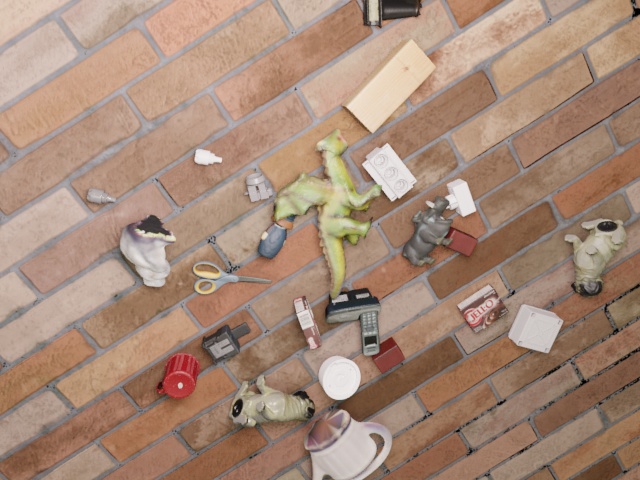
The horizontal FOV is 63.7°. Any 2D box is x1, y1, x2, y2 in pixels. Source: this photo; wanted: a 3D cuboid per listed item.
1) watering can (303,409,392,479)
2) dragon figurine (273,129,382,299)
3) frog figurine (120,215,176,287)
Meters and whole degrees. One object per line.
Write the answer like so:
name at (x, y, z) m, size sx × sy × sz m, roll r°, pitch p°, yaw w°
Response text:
watering can at (0.035, 0.614, 1.443) m, size 0.347 × 0.105 × 0.222 m, roll -37°, pitch 107°, yaw 3°
dragon figurine at (0.004, -0.063, 1.242) m, size 0.242 × 0.123 × 0.407 m, roll 17°, pitch 100°, yaw -12°
frog figurine at (-0.413, 0.038, 1.215) m, size 0.138 × 0.124 × 0.157 m, roll 28°, pitch 113°, yaw 18°
